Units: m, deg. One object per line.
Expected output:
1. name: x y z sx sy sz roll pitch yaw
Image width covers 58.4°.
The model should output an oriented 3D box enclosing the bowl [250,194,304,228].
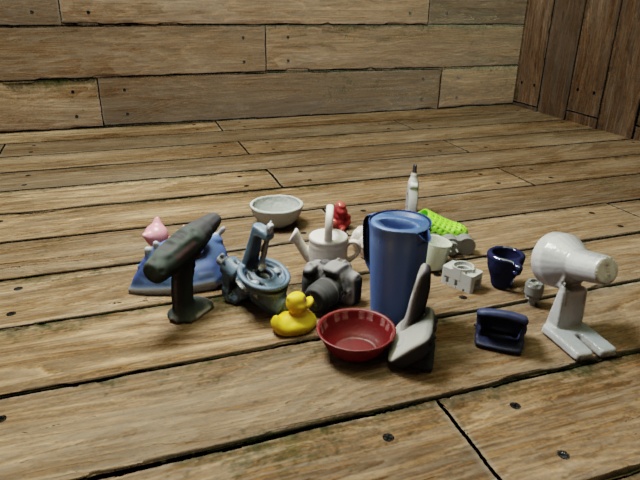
1. bowl: -0.134 -0.081 1.781 0.167 0.075 0.167 1 24 0

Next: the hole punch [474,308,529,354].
1. hole punch: 0.378 0.171 1.199 0.108 0.091 0.101 9 25 18

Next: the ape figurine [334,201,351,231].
1. ape figurine: 0.060 -0.075 1.752 0.078 0.092 0.076 -10 26 -22

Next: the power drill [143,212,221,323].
1. power drill: -0.291 0.066 1.269 0.075 0.208 0.230 12 26 24

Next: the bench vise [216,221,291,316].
1. bench vise: -0.160 0.055 1.286 0.207 0.220 0.122 8 25 17

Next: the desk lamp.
1. desk lamp: 0.536 0.107 1.200 0.118 0.214 0.202 -6 24 -15

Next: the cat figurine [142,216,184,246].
1. cat figurine: -0.418 -0.007 1.546 0.128 0.118 0.067 -12 27 -28

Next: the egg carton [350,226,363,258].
1. egg carton: 0.165 0.001 1.610 0.150 0.069 0.107 -8 25 -18

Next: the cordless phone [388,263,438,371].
1. cordless phone: 0.187 0.149 1.126 0.094 0.185 0.147 4 24 8

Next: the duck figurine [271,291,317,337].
1. duck figurine: -0.056 0.153 1.232 0.105 0.086 0.077 -12 27 -28

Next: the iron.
1. iron: -0.340 0.047 1.396 0.259 0.141 0.118 -9 25 -21

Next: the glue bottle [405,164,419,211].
1. glue bottle: 0.302 -0.162 1.860 0.037 0.173 0.078 1 24 1

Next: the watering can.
1. watering can: 0.013 0.006 1.436 0.173 0.194 0.100 -6 25 -16

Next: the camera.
1. camera: 0.009 0.102 1.332 0.142 0.101 0.137 15 27 30

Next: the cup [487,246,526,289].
1. cup: 0.460 0.078 1.411 0.092 0.095 0.117 -5 24 -12
